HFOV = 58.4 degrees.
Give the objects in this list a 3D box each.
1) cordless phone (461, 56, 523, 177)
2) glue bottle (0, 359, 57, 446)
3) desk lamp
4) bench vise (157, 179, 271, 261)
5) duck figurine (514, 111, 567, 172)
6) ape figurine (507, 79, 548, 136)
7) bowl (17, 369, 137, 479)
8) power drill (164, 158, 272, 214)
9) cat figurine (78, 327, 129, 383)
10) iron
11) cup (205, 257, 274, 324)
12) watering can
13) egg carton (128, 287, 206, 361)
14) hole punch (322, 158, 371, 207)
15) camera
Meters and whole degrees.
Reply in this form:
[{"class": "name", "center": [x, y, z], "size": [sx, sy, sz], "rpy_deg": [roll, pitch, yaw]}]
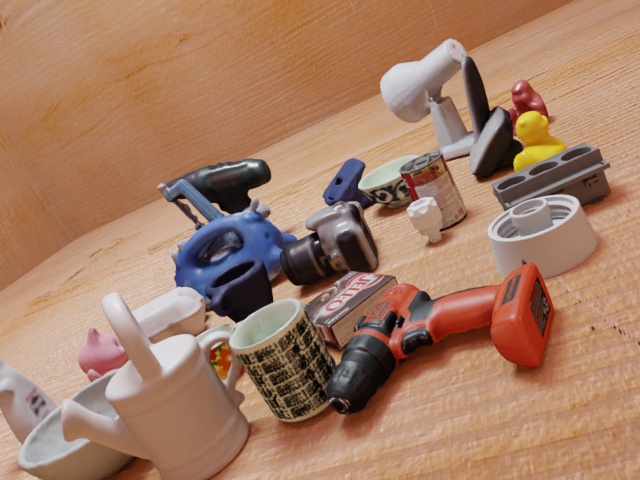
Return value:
[{"class": "cordless phone", "center": [0.266, -0.209, 0.953], "size": [0.094, 0.185, 0.147], "rpy_deg": [-22, 17, 18]}, {"class": "glue bottle", "center": [-0.415, 0.212, 0.783], "size": [0.037, 0.173, 0.078], "rpy_deg": [-28, 17, -1]}, {"class": "desk lamp", "center": [0.244, -0.275, 1.135], "size": [0.202, 0.214, 0.118], "rpy_deg": [-10, 24, 46]}, {"class": "bench vise", "center": [-0.209, -0.042, 1.138], "size": [0.207, 0.220, 0.121], "rpy_deg": [-30, 17, -7]}, {"class": "duck figurine", "center": [0.322, -0.149, 0.862], "size": [0.077, 0.086, 0.105], "rpy_deg": [-8, 25, 48]}, {"class": "ape figurine", "center": [0.383, -0.253, 1.068], "size": [0.076, 0.092, 0.077], "rpy_deg": [-33, 17, -17]}, {"class": "bowl", "center": [-0.249, 0.223, 0.660], "size": [0.167, 0.075, 0.167], "rpy_deg": [-25, 17, 8]}, {"class": "power drill", "center": [-0.189, -0.067, 1.202], "size": [0.229, 0.209, 0.075], "rpy_deg": [-24, 17, 14]}, {"class": "cat figurine", "center": [-0.298, 0.179, 0.794], "size": [0.067, 0.118, 0.127], "rpy_deg": [-29, 17, -6]}, {"class": "iron", "center": [-0.176, 0.030, 1.008], "size": [0.258, 0.141, 0.118], "rpy_deg": [-23, 17, 15]}, {"class": "cup", "center": [-0.104, 0.091, 0.795], "size": [0.091, 0.095, 0.118], "rpy_deg": [-20, 18, 24]}, {"class": "watering can", "center": [-0.164, 0.141, 0.561], "size": [0.100, 0.194, 0.173], "rpy_deg": [-7, 27, 50]}, {"class": "egg carton", "center": [-0.258, 0.138, 0.941], "size": [0.150, 0.069, 0.107], "rpy_deg": [-29, 17, -4]}, {"class": "hole punch", "center": [0.053, -0.103, 1.138], "size": [0.101, 0.091, 0.108], "rpy_deg": [-30, 17, -9]}, {"class": "camera", "center": [0.008, 0.003, 0.872], "size": [0.136, 0.101, 0.143], "rpy_deg": [-24, 17, 11]}]
